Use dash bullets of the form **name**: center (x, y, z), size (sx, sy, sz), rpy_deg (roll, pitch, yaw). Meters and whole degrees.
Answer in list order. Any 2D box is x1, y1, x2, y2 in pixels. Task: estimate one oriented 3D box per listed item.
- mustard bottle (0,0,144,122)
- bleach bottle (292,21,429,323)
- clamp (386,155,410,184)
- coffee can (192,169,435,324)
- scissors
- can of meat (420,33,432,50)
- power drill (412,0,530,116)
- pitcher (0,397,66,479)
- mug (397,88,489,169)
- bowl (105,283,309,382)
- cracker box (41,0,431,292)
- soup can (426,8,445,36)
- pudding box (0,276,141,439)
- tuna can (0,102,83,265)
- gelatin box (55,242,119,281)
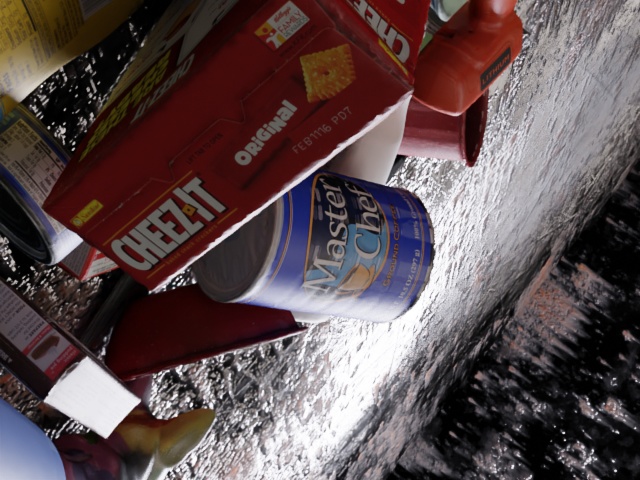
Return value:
- **mustard bottle**: center (-0.154, -0.081, 0.437), size (0.191, 0.058, 0.096), rpy_deg (-47, 160, -22)
- **bleach bottle**: center (0.019, -0.063, 0.845), size (0.067, 0.103, 0.251), rpy_deg (10, 118, -38)
- **clamp**: center (0.048, -0.091, 0.968), size (0.171, 0.039, 0.120), rpy_deg (-33, 148, -62)
- **coffee can**: center (-0.005, 0.001, 0.746), size (0.140, 0.103, 0.103), rpy_deg (11, 118, -37)
- **scissors**: center (-0.121, -0.002, 0.736), size (0.201, 0.016, 0.096), rpy_deg (-51, 160, -13)
- **can of meat**: center (0.120, -0.176, 0.965), size (0.083, 0.057, 0.102), rpy_deg (-42, 159, -26)
- **power drill**: center (0.105, -0.172, 0.695), size (0.184, 0.057, 0.188), rpy_deg (-45, 161, -33)
- **pitcher**: center (-0.221, 0.130, 0.551), size (0.149, 0.145, 0.243), rpy_deg (-20, 160, -4)
- **mug**: center (0.090, -0.116, 0.891), size (0.117, 0.082, 0.093), rpy_deg (58, 44, -62)
- **bowl**: center (-0.092, 0.062, 0.792), size (0.162, 0.055, 0.162), rpy_deg (-15, 176, -1)
- **cracker box**: center (-0.022, -0.097, 0.496), size (0.164, 0.072, 0.213), rpy_deg (-36, -156, 33)
- **soup can**: center (0.129, -0.218, 0.891), size (0.102, 0.068, 0.068), rpy_deg (-46, 161, -23)
- **pudding box**: center (-0.163, 0.069, 0.640), size (0.039, 0.090, 0.113), rpy_deg (-50, 161, -10)
- **tuna can**: center (-0.145, -0.029, 0.513), size (0.033, 0.086, 0.086), rpy_deg (-45, 160, -22)
- **gelatin box**: center (-0.124, -0.023, 0.670), size (0.073, 0.030, 0.089), rpy_deg (-26, 147, -58)
